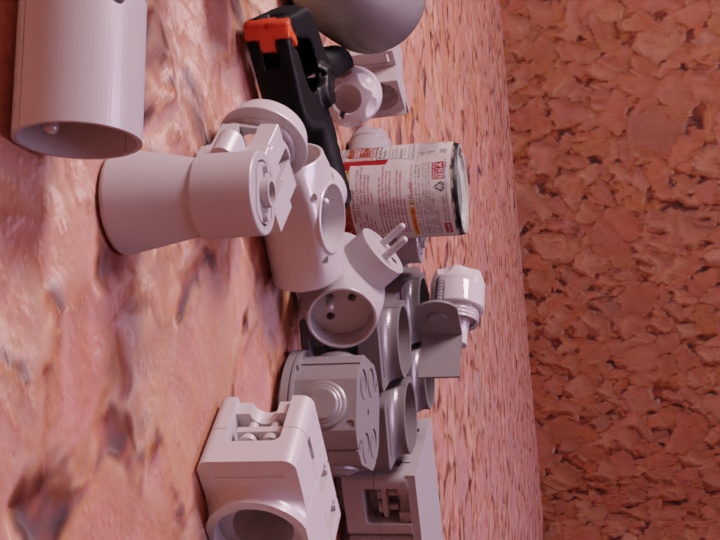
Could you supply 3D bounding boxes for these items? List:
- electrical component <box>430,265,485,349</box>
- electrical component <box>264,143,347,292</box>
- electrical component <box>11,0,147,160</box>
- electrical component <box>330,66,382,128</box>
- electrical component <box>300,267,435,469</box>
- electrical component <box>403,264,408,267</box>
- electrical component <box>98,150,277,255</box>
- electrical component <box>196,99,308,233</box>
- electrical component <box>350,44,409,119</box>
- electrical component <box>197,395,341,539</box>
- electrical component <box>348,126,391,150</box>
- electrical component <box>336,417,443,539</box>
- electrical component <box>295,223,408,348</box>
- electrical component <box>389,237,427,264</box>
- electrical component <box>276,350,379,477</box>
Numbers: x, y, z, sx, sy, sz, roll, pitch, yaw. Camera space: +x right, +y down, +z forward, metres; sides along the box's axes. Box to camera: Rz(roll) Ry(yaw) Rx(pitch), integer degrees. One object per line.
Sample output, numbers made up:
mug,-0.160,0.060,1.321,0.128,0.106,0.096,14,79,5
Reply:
electrical component,0.076,0.031,0.840,0.043,0.043,0.062,66,25,-59
electrical component,-0.031,-0.039,0.643,0.079,0.044,0.077,-59,145,-55
electrical component,-0.095,-0.083,0.370,0.043,0.043,0.081,40,49,-74
electrical component,-0.004,-0.130,0.799,0.062,0.043,0.043,-57,142,-72
electrical component,0.013,0.066,0.796,0.186,0.060,0.105,-45,131,-74
electrical component,0.036,-0.043,0.965,0.043,0.043,0.081,-19,106,-77
electrical component,-0.067,-0.029,0.437,0.044,0.065,0.044,-3,90,-78
electrical component,-0.054,-0.054,0.551,0.066,0.048,0.055,75,24,-43
electrical component,0.014,-0.165,0.897,0.081,0.042,0.063,68,21,-58
electrical component,-0.045,0.116,0.542,0.055,0.050,0.089,-75,159,-55
electrical component,0.005,-0.085,0.855,0.035,0.035,0.061,75,20,-45
electrical component,0.024,0.199,0.813,0.089,0.062,0.150,-61,146,-68
electrical component,0.000,0.000,0.684,0.044,0.079,0.077,41,19,-21
electrical component,0.018,-0.021,0.826,0.044,0.065,0.044,-3,90,-78
electrical component,-0.019,0.089,0.664,0.080,0.051,0.080,-3,90,-78
